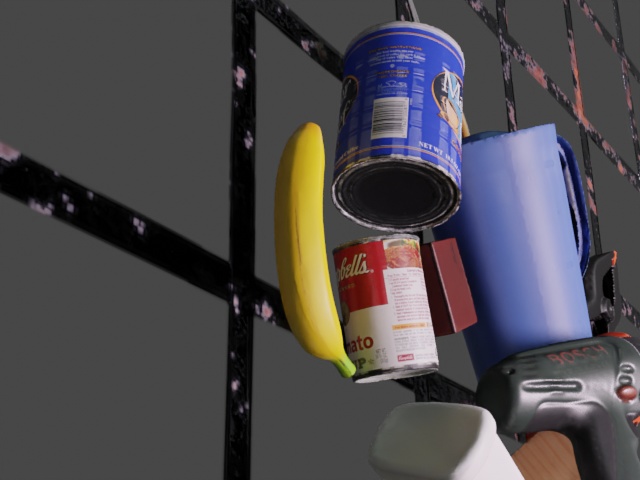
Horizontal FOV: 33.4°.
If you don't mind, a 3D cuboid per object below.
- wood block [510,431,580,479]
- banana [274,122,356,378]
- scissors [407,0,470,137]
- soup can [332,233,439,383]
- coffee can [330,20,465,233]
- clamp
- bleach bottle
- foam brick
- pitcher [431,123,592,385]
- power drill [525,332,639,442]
[{"bbox_3d":[0.254,0.257,0.911,0.206,0.091,0.090,51,9,31],"label":"wood block"},{"bbox_3d":[-0.010,0.001,0.773,0.069,0.037,0.198,36,46,-70],"label":"banana"},{"bbox_3d":[0.101,-0.168,1.047,0.202,0.016,0.096,65,32,-14],"label":"scissors"},{"bbox_3d":[0.050,0.053,0.809,0.068,0.069,0.102,10,68,-56],"label":"soup can"},{"bbox_3d":[0.065,-0.092,0.867,0.102,0.103,0.140,41,44,-42],"label":"coffee can"},{"bbox_3d":[0.323,0.084,1.263,0.164,0.036,0.210,50,42,-35],"label":"clamp"},{"bbox_3d":[0.140,0.230,0.835,0.250,0.103,0.068,53,54,-29],"label":"bleach bottle"},{"bbox_3d":[0.092,0.042,0.898,0.052,0.051,0.078,-9,84,-60],"label":"foam brick"},{"bbox_3d":[0.182,0.018,0.975,0.145,0.149,0.243,-29,105,-79],"label":"pitcher"},{"bbox_3d":[0.262,0.131,1.105,0.187,0.057,0.184,6,76,-46],"label":"power drill"}]
